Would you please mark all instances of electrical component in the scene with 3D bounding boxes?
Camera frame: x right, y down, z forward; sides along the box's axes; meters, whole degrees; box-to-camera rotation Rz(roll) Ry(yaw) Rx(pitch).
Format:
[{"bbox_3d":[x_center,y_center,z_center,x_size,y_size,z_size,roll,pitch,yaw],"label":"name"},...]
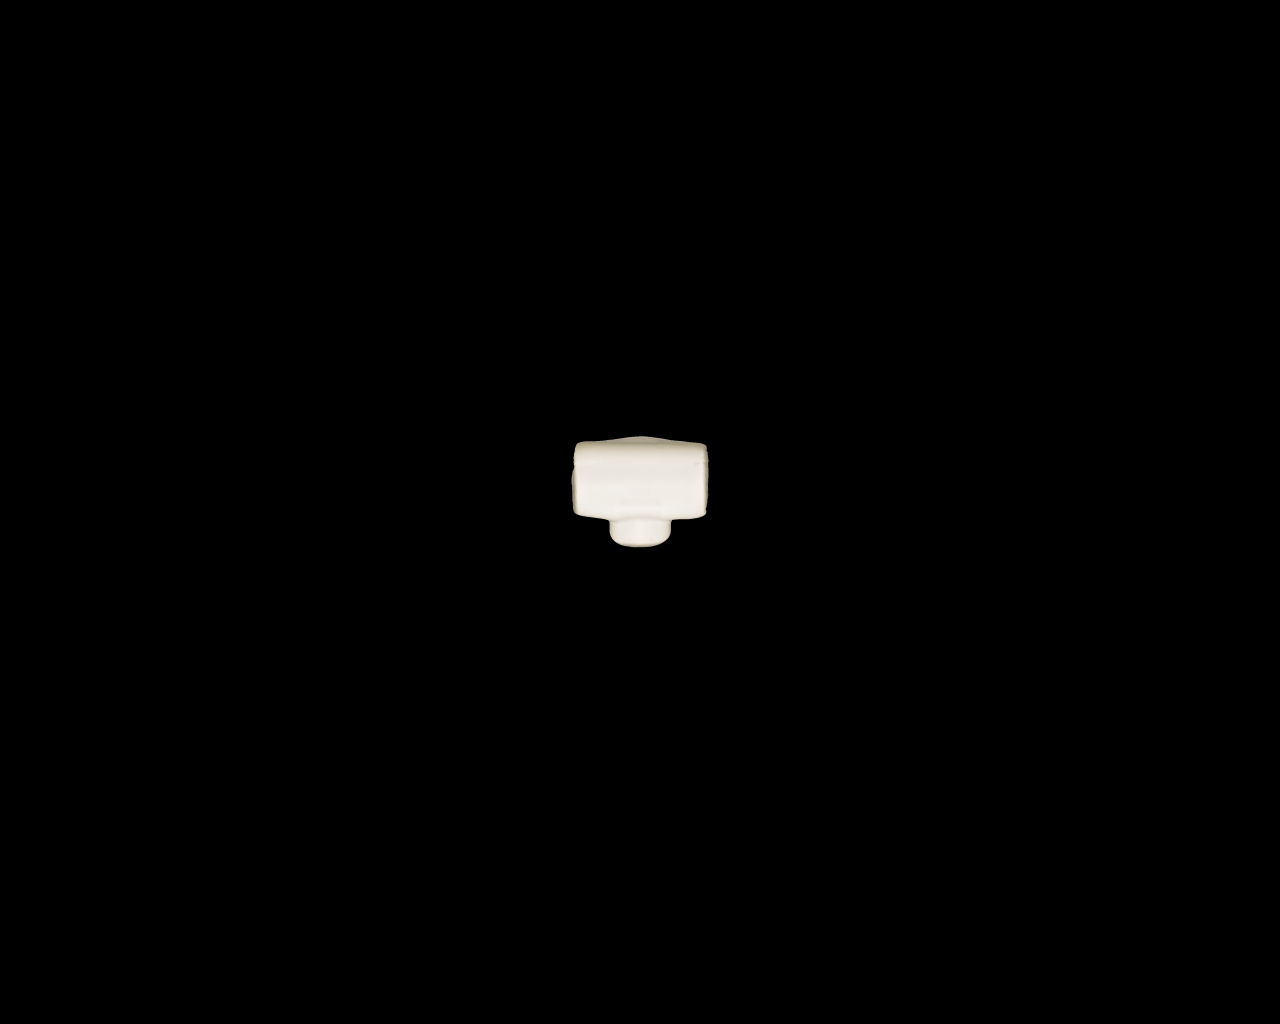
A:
[{"bbox_3d":[0.001,-0.003,0.650,0.077,0.079,0.043,0,17,0],"label":"electrical component"}]
